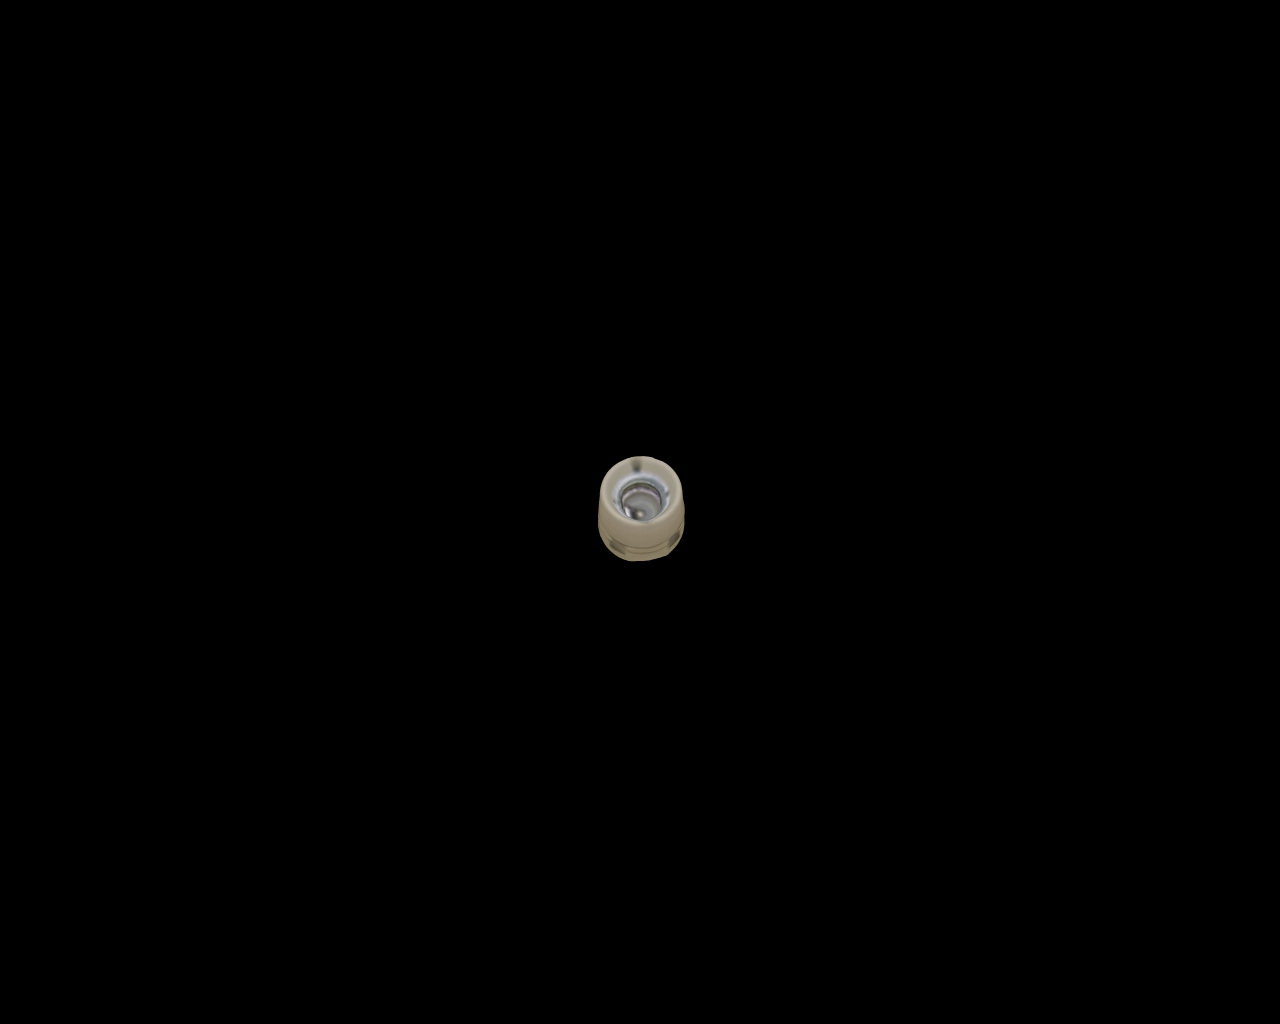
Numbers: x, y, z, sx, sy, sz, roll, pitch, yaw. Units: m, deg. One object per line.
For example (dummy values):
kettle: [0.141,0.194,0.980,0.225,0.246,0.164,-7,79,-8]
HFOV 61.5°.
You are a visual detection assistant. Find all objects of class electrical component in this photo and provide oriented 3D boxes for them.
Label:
electrical component: [0.001,-0.003,0.650,0.055,0.055,0.047,0,-28,0]
